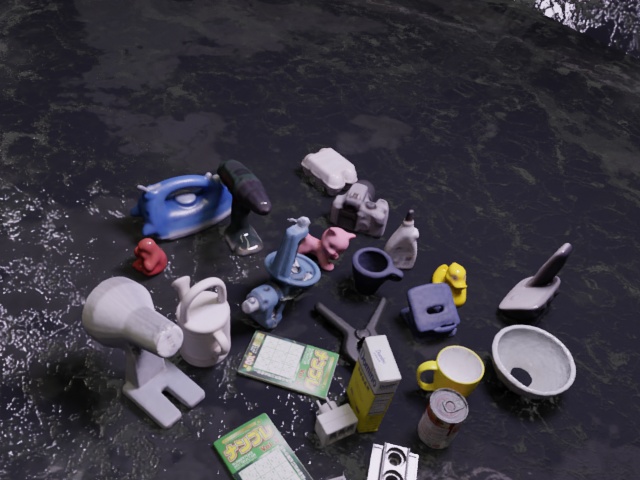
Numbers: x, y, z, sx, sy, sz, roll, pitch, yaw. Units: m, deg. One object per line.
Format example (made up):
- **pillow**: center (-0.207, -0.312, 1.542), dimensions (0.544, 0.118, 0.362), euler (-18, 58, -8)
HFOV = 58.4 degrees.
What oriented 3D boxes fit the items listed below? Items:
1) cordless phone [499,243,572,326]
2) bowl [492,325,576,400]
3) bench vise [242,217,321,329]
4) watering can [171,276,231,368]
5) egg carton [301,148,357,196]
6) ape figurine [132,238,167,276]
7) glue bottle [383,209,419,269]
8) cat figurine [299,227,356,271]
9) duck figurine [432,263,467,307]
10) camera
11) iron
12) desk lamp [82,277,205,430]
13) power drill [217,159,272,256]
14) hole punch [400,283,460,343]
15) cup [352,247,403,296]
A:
- **cordless phone**: center (0.481, 0.093, 1.259), dimensions (0.094, 0.185, 0.148), euler (32, 48, 23)
- **bowl**: center (0.419, 0.258, 1.156), dimensions (0.167, 0.075, 0.167), euler (5, 43, -4)
- **bench vise**: center (-0.068, 0.070, 1.164), dimensions (0.121, 0.220, 0.207), euler (18, 44, 10)
- **watering can**: center (-0.225, 0.141, 1.081), dimensions (0.172, 0.194, 0.101), euler (26, 46, 17)
- **egg carton**: center (0.026, -0.188, 1.560), dimensions (0.107, 0.069, 0.150), euler (-28, 55, -33)
- **ape figurine**: center (-0.373, 0.032, 1.244), dimensions (0.076, 0.092, 0.077), euler (-4, 45, -14)
- **glue bottle**: center (0.194, -0.003, 1.319), dimensions (0.078, 0.173, 0.037), euler (3, 43, -6)
- **cat figurine**: center (0.012, 0.005, 1.320), dimensions (0.127, 0.118, 0.067), euler (17, 44, 8)
- **duck figurine**: center (0.302, 0.089, 1.305), dimensions (0.078, 0.086, 0.104), euler (-6, 45, -15)
- **camera**: center (0.112, -0.096, 1.456), dimensions (0.143, 0.101, 0.137), euler (18, 44, 9)
- **iron**: center (-0.313, -0.101, 1.358), dimensions (0.259, 0.141, 0.118), euler (-20, 50, -27)
- **desk lamp**: center (-0.303, 0.188, 1.003), dimensions (0.202, 0.213, 0.118), euler (32, 48, 22)
- **power drill**: center (-0.170, -0.069, 1.300), dimensions (0.076, 0.208, 0.229), euler (-17, 49, -25)
- **hole punch**: center (0.240, 0.154, 1.222), dimensions (0.109, 0.091, 0.101), euler (-9, 46, -18)
- **cup**: center (0.123, 0.082, 1.275), dimensions (0.117, 0.095, 0.092), euler (20, 44, 11)
